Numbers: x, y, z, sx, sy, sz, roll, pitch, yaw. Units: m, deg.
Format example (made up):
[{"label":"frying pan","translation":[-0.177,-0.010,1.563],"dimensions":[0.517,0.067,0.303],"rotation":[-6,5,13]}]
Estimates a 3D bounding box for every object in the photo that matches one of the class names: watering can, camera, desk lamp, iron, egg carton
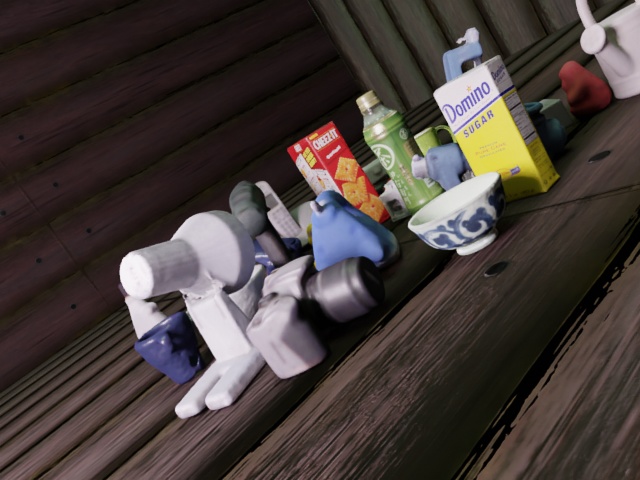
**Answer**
[{"label":"watering can","translation":[0.458,-0.322,0.870],"dimensions":[0.100,0.194,0.173],"rotation":[-25,13,36]},{"label":"camera","translation":[-0.003,0.070,0.675],"dimensions":[0.136,0.101,0.143],"rotation":[-27,11,27]},{"label":"desk lamp","translation":[-0.151,0.081,0.753],"dimensions":[0.117,0.213,0.203],"rotation":[-26,12,31]},{"label":"iron","translation":[0.037,-0.021,0.875],"dimensions":[0.118,0.141,0.258],"rotation":[-31,10,12]},{"label":"egg carton","translation":[0.139,-0.155,1.423],"dimensions":[0.150,0.069,0.107],"rotation":[-33,10,-4]}]

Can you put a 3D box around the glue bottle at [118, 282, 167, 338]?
[{"label":"glue bottle","translation":[-0.312,0.149,1.046],"dimensions":[0.078,0.173,0.037],"rotation":[-28,11,22]}]

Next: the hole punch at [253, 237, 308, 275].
[{"label":"hole punch","translation":[-0.089,0.028,1.177],"dimensions":[0.101,0.091,0.109],"rotation":[-29,11,19]}]

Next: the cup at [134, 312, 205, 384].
[{"label":"cup","translation":[-0.217,0.172,0.869],"dimensions":[0.092,0.095,0.117],"rotation":[-36,10,-16]}]

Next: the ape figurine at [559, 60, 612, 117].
[{"label":"ape figurine","translation":[0.418,-0.246,0.922],"dimensions":[0.078,0.092,0.076],"rotation":[-38,11,-28]}]

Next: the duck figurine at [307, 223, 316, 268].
[{"label":"duck figurine","translation":[0.009,0.004,1.005],"dimensions":[0.077,0.086,0.104],"rotation":[-33,10,1]}]

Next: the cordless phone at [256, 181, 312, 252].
[{"label":"cordless phone","translation":[-0.065,-0.070,1.305],"dimensions":[0.148,0.185,0.094],"rotation":[-38,12,-29]}]

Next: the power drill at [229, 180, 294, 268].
[{"label":"power drill","translation":[-0.099,-0.012,1.060],"dimensions":[0.075,0.208,0.229],"rotation":[-32,10,1]}]

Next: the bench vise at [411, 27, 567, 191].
[{"label":"bench vise","translation":[0.216,-0.171,0.816],"dimensions":[0.207,0.220,0.121],"rotation":[-33,10,-2]}]

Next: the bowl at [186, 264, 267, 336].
[{"label":"bowl","translation":[-0.147,0.117,0.976],"dimensions":[0.167,0.075,0.167],"rotation":[-32,10,7]}]
